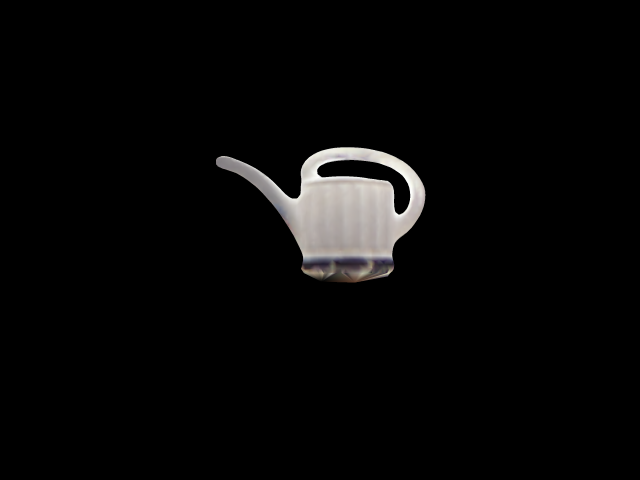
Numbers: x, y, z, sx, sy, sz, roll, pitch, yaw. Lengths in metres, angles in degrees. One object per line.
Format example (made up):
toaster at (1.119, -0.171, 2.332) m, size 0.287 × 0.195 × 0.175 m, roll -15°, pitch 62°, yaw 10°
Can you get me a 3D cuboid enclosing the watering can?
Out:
watering can at (0.003, -0.043, 0.850) m, size 0.348 × 0.226 × 0.103 m, roll 0°, pitch -6°, yaw -4°
